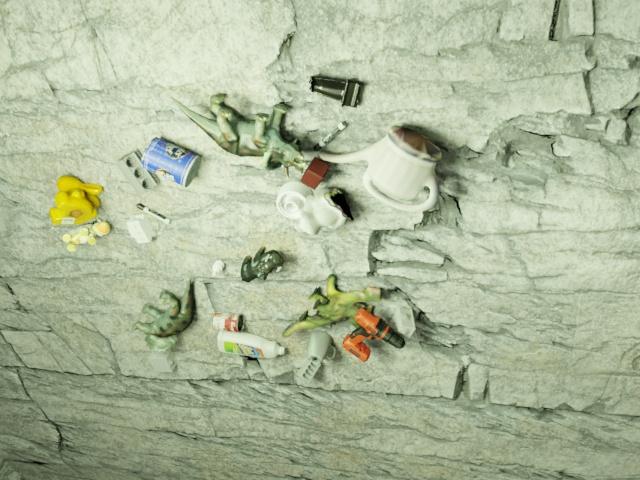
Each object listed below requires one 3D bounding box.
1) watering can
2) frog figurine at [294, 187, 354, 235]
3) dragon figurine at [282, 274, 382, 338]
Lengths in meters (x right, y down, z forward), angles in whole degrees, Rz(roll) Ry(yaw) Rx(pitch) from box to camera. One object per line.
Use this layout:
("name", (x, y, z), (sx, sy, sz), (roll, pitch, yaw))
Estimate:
("watering can", (0.176, -0.210, 1.380), (0.348, 0.106, 0.219), (31, 126, 5))
("frog figurine", (0.005, -0.076, 1.506), (0.157, 0.126, 0.136), (-33, 135, 32))
("dragon figurine", (0.064, 0.259, 1.749), (0.241, 0.125, 0.402), (28, 129, -16))
